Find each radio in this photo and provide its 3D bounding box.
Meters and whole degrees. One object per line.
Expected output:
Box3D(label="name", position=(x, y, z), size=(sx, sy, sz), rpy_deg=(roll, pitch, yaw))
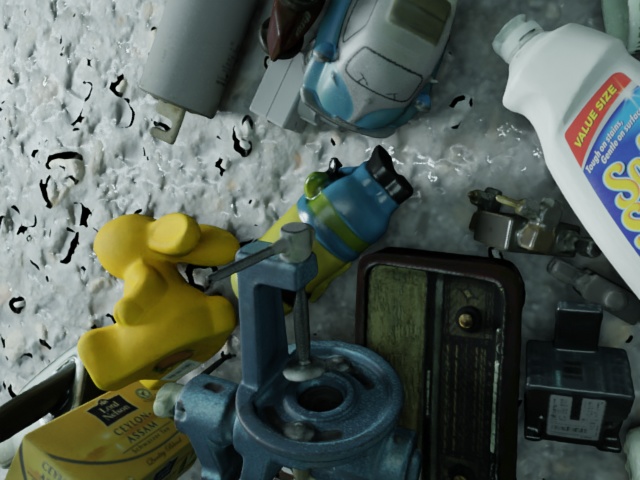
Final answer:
Box3D(label="radio", position=(0.100, 0.123, 0.452), size=(0.131, 0.073, 0.229), rpy_deg=(3, 96, 20))

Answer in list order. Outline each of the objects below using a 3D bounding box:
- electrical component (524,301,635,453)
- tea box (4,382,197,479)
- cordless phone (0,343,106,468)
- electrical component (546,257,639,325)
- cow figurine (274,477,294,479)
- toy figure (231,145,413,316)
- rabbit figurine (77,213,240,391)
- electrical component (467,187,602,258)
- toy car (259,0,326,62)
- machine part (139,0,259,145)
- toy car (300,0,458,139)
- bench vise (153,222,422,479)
Box3D(label="electrical component", position=(0.195, 0.105, 0.406), size=(0.075, 0.048, 0.119), rpy_deg=(4, 130, 17))
Box3D(label="tea box", position=(-0.187, 0.199, 0.504), size=(0.098, 0.169, 0.068), rpy_deg=(31, 104, 12))
Box3D(label="cordless phone", position=(-0.303, 0.186, 0.535), size=(0.146, 0.184, 0.088), rpy_deg=(-36, 87, 17))
Box3D(label="electrical component", position=(0.221, 0.042, 0.411), size=(0.094, 0.063, 0.021), rpy_deg=(32, 102, 13))
Box3D(label="cow figurine", position=(-0.028, 0.252, 0.493), size=(0.168, 0.098, 0.068), rpy_deg=(-2, 87, 19))
Box3D(label="toy figure", position=(-0.003, -0.004, 0.470), size=(0.180, 0.089, 0.082), rpy_deg=(-39, 74, 19))
Box3D(label="rabbit figurine", position=(-0.162, 0.039, 0.518), size=(0.162, 0.121, 0.173), rpy_deg=(-41, 62, 14))
Box3D(label="electrical component", position=(0.157, -0.014, 0.416), size=(0.078, 0.102, 0.045), rpy_deg=(5, 99, -7))
Box3D(label="toy car", position=(-0.009, -0.238, 0.432), size=(0.053, 0.089, 0.202), rpy_deg=(12, 75, -15))
Box3D(label="machine part", position=(-0.104, -0.204, 0.496), size=(0.079, 0.079, 0.243), rpy_deg=(26, 101, 15))
Box3D(label="toy car", position=(0.059, -0.160, 0.417), size=(0.109, 0.103, 0.161), rpy_deg=(23, 98, -19))
Box3D(label="bench vise", position=(-0.033, 0.096, 0.398), size=(0.224, 0.129, 0.240), rpy_deg=(15, 120, 31))
